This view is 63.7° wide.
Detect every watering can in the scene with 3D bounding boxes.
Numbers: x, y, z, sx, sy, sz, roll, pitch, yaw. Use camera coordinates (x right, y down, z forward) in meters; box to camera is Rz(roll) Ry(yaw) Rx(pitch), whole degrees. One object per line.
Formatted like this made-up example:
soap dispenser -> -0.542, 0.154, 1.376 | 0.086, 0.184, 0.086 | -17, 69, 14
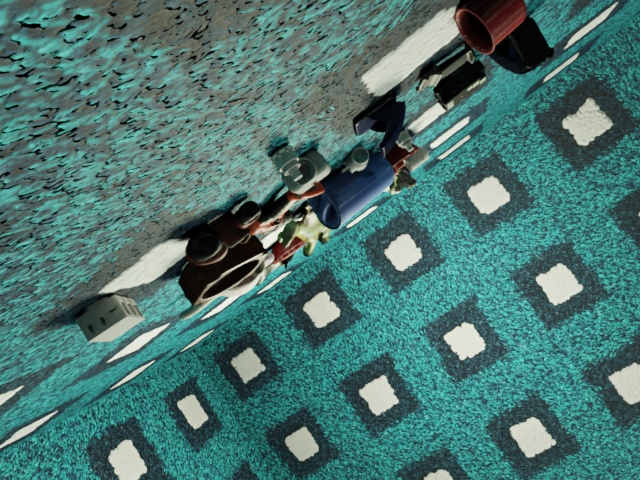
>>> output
watering can -> -0.284, 0.136, 1.594 | 0.350, 0.104, 0.221 | -34, 173, -16

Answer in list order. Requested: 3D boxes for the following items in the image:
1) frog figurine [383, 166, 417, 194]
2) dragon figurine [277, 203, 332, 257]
frog figurine -> 0.255, -0.234, 1.896 | 0.138, 0.120, 0.161 | -42, -149, -13
dragon figurine -> 0.005, -0.081, 1.610 | 0.417, 0.123, 0.237 | -40, 170, -38
